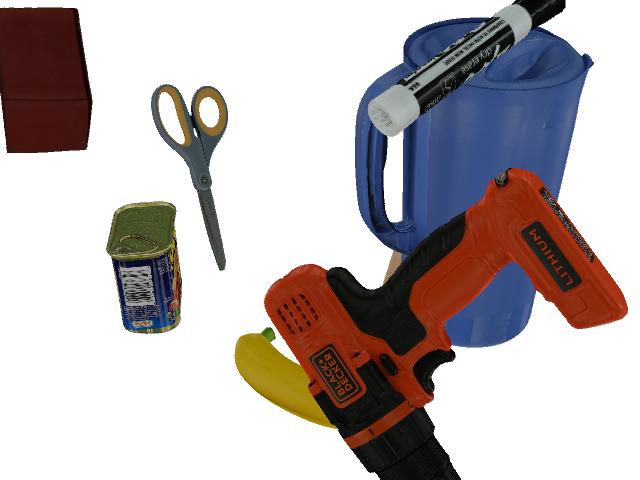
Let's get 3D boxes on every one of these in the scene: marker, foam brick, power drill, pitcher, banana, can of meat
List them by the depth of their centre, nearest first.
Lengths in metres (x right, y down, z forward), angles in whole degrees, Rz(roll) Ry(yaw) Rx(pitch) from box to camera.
[{"bbox_3d":[0.071,-0.087,0.494,0.121,0.020,0.020,-38,16,-22],"label":"marker"},{"bbox_3d":[0.081,0.061,0.631,0.188,0.184,0.057,-35,-2,17],"label":"power drill"},{"bbox_3d":[-0.175,-0.100,0.669,0.051,0.078,0.053,-5,-32,-19],"label":"foam brick"},{"bbox_3d":[0.113,-0.038,0.824,0.149,0.243,0.144,13,34,16],"label":"pitcher"},{"bbox_3d":[-0.014,0.110,0.852,0.069,0.037,0.198,-24,31,-30],"label":"banana"},{"bbox_3d":[-0.156,0.025,0.968,0.057,0.084,0.102,-4,28,-2],"label":"can of meat"}]

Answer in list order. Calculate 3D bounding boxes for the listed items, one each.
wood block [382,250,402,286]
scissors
[{"bbox_3d":[0.147,0.082,1.637,0.091,0.090,0.206,3,22,10],"label":"wood block"},{"bbox_3d":[-0.115,-0.078,1.139,0.096,0.202,0.016,-33,13,-34],"label":"scissors"}]
